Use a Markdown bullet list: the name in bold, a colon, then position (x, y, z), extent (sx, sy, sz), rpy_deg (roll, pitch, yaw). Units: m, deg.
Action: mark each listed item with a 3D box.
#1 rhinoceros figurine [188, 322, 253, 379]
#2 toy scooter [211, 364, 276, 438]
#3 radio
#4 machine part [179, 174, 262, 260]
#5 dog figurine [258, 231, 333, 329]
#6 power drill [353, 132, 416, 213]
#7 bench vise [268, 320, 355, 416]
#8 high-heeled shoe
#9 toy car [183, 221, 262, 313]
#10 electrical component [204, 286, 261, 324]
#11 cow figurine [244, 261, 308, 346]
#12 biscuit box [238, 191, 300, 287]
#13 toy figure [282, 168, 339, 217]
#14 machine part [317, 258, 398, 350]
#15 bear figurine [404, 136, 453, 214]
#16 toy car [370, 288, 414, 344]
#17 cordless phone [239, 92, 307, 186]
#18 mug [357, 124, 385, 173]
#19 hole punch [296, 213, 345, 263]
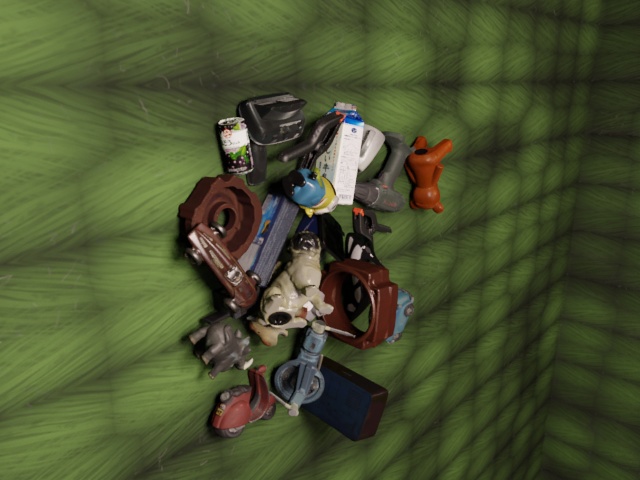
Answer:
- **rhinoceros figurine**: position (-0.198, 0.223, 1.108), extent (0.112, 0.073, 0.190), rpy_deg (-36, 152, -15)
- **toy scooter**: position (-0.164, 0.354, 1.205), extent (0.184, 0.075, 0.135), rpy_deg (-6, 105, -51)
- **radio**: position (0.049, 0.391, 1.339), extent (0.073, 0.230, 0.131), rpy_deg (9, 97, -46)
- **machine part**: position (-0.196, -0.043, 1.070), extent (0.179, 0.056, 0.179), rpy_deg (-17, 113, -46)
- **dog figurine**: position (-0.066, 0.081, 1.155), extent (0.172, 0.191, 0.121), rpy_deg (-17, 135, 3)
- **power drill**: position (0.171, -0.179, 1.426), extent (0.232, 0.086, 0.207), rpy_deg (26, 77, -49)
- **bench vise**: position (-0.035, 0.308, 1.252), extent (0.223, 0.129, 0.241), rpy_deg (-58, -176, 22)
- **high-heeled shoe**: position (0.083, 0.104, 1.440), extent (0.086, 0.145, 0.248), rpy_deg (-15, 140, -53)
- **toy car**: position (-0.180, 0.053, 1.023), extent (0.089, 0.053, 0.201), rpy_deg (-48, 129, -27)
- **electrical component**: position (-0.189, 0.129, 1.115), extent (0.119, 0.075, 0.047), rpy_deg (-22, 116, -39)
- **cow figurine**: position (-0.092, 0.141, 1.205), extent (0.127, 0.085, 0.195), rpy_deg (16, 72, -9)
- **biscuit box**: position (-0.115, -0.003, 1.168), extent (0.062, 0.059, 0.202), rpy_deg (34, 75, -47)
- **toy figure**: position (-0.018, -0.110, 1.161), extent (0.180, 0.082, 0.089), rpy_deg (23, 60, -60)
- **machine part**: position (0.088, 0.155, 1.333), extent (0.087, 0.201, 0.201), rpy_deg (-6, 106, -45)
- **bear figurine**: position (0.318, -0.184, 1.560), extent (0.132, 0.120, 0.195), rpy_deg (-49, 134, -33)
- **toy car**: position (0.196, 0.213, 1.561), extent (0.103, 0.109, 0.161), rpy_deg (17, 100, -26)
- **cordless phone**: position (-0.098, -0.208, 1.131), extent (0.146, 0.089, 0.184), rpy_deg (-25, 131, -44)
- **mug**: position (0.107, -0.222, 1.323), extent (0.081, 0.109, 0.107), rpy_deg (26, 84, -11)
- **hole punch**: position (-0.003, -0.004, 1.289), extent (0.142, 0.092, 0.116), rpy_deg (39, 41, -43)
